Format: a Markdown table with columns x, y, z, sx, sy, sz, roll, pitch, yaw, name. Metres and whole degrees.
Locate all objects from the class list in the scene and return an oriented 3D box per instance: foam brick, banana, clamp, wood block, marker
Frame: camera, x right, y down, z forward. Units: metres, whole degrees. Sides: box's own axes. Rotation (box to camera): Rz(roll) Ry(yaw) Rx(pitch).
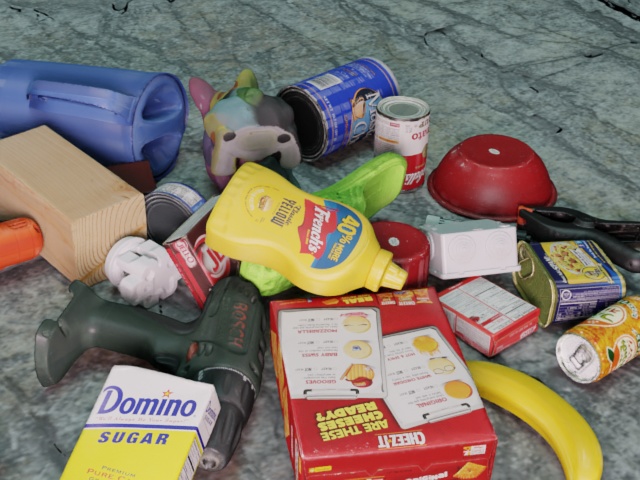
| x | y | z | sx | sy | sz | roll | pitch | yaw | name |
| --- | --- | --- | --- | --- | --- | --- | --- | --- | --- |
| -0.218 | -0.050 | 1.246 | 0.053 | 0.051 | 0.078 | -8 | 34 | -13 | foam brick |
| 0.192 | 0.160 | 0.951 | 0.069 | 0.037 | 0.198 | -13 | 35 | -22 | banana |
| 0.302 | -0.004 | 1.201 | 0.172 | 0.039 | 0.120 | 8 | 18 | 20 | clamp |
| -0.289 | -0.041 | 1.195 | 0.090 | 0.090 | 0.206 | -25 | 42 | -35 | wood block |
| 0.182 | -0.010 | 1.229 | 0.121 | 0.020 | 0.020 | 9 | 34 | 12 | marker |

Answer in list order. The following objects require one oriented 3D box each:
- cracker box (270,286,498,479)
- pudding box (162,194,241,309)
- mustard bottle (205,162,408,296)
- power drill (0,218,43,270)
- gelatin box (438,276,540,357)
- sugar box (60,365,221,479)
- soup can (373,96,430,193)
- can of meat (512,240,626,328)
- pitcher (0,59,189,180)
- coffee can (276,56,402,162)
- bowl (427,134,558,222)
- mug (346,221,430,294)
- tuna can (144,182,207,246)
| x | y | z | sx | sy | sz | roll | pitch | yaw | name |
| --- | --- | --- | --- | --- | --- | --- | --- | --- | --- |
| 0.047 | 0.135 | 0.954 | 0.164 | 0.072 | 0.214 | -5 | 34 | -8 | cracker box |
| -0.105 | 0.011 | 1.118 | 0.039 | 0.090 | 0.113 | -16 | 21 | 31 | pudding box |
| -0.007 | 0.001 | 1.020 | 0.191 | 0.058 | 0.096 | 24 | 55 | 7 | mustard bottle |
| -0.417 | -0.005 | 1.147 | 0.184 | 0.057 | 0.188 | -17 | 34 | -36 | power drill |
| 0.166 | 0.076 | 1.086 | 0.073 | 0.030 | 0.089 | -24 | 40 | -35 | gelatin box |
| -0.151 | 0.187 | 0.839 | 0.093 | 0.048 | 0.176 | 10 | 56 | 13 | sugar box |
| 0.099 | -0.119 | 1.317 | 0.068 | 0.102 | 0.068 | 1 | 33 | -1 | soup can |
| 0.259 | 0.042 | 1.117 | 0.083 | 0.057 | 0.102 | -4 | 34 | -12 | can of meat |
| -0.301 | -0.163 | 1.340 | 0.243 | 0.149 | 0.144 | 12 | 39 | 21 | pitcher |
| 0.024 | -0.172 | 1.397 | 0.140 | 0.103 | 0.103 | -27 | 42 | -36 | coffee can |
| 0.214 | -0.086 | 1.315 | 0.162 | 0.055 | 0.162 | 1 | 33 | -1 | bowl |
| 0.061 | 0.037 | 1.094 | 0.117 | 0.081 | 0.093 | -19 | 38 | -28 | mug |
| -0.158 | -0.020 | 1.171 | 0.086 | 0.086 | 0.033 | 17 | 35 | 22 | tuna can |
